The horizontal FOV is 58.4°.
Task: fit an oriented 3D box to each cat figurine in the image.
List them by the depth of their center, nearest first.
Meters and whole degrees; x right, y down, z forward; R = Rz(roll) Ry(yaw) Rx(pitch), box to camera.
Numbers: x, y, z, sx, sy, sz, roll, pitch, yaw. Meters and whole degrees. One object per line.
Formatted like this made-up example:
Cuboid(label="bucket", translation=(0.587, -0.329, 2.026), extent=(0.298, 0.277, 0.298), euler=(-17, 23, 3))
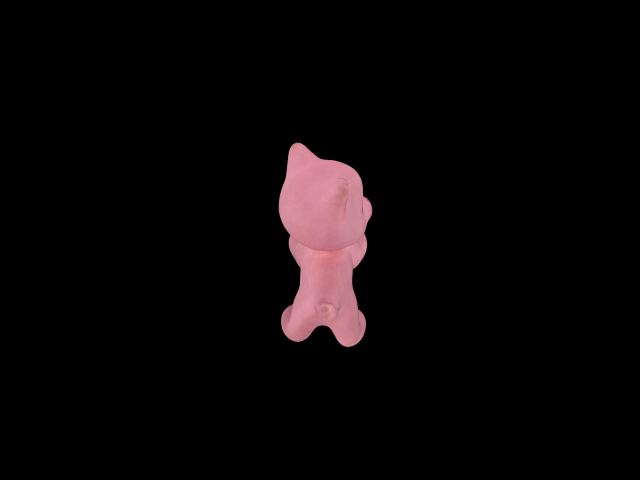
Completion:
Cuboid(label="cat figurine", translation=(0.004, 0.001, 0.400), extent=(0.067, 0.118, 0.128), euler=(0, 69, 0))
